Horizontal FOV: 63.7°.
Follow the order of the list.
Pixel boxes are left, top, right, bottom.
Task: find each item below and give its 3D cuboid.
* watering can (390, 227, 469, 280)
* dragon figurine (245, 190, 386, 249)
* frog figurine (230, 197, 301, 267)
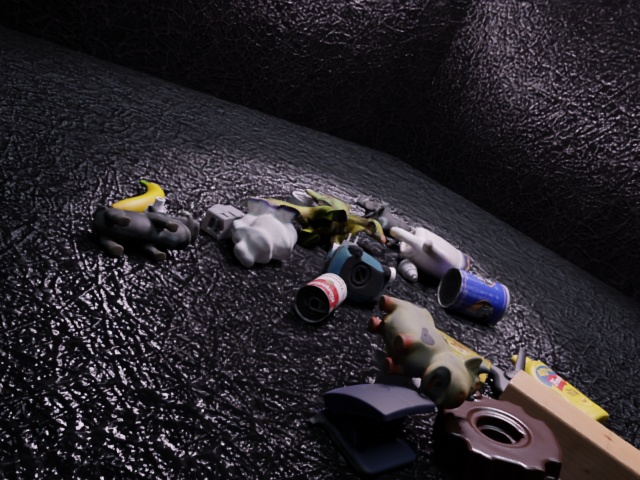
[{"bbox_3d":[0.299,0.039,1.369,0.223,0.104,0.349,31,3,-9],"label":"watering can"},{"bbox_3d":[0.004,-0.067,1.339,0.409,0.121,0.247,22,17,-14],"label":"dragon figurine"},{"bbox_3d":[-0.121,0.002,1.060,0.137,0.120,0.163,29,51,-15],"label":"frog figurine"}]
